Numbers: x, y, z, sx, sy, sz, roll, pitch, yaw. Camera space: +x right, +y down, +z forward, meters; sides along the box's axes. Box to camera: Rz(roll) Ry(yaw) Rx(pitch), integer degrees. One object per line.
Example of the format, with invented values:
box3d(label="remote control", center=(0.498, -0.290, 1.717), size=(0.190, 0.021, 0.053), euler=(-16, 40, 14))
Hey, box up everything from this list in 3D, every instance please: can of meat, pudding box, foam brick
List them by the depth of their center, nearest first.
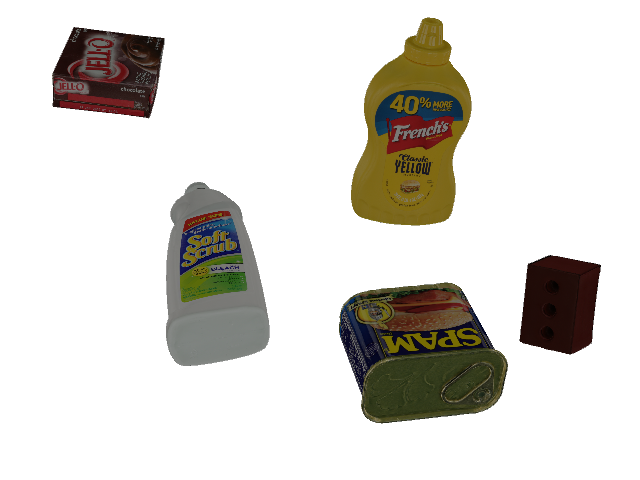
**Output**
box3d(label="can of meat", center=(0.069, 0.077, 0.756), size=(0.102, 0.057, 0.084), euler=(-4, 34, -12))
box3d(label="foam brick", center=(0.219, 0.058, 0.978), size=(0.053, 0.078, 0.051), euler=(12, 17, 34))
box3d(label="pudding box", center=(-0.197, -0.158, 0.999), size=(0.090, 0.039, 0.113), euler=(7, 31, -6))

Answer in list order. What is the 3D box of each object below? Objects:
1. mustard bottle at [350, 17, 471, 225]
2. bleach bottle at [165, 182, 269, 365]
box3d(label="mustard bottle", center=(0.086, -0.108, 0.968), size=(0.096, 0.192, 0.058), euler=(4, 31, -6))
box3d(label="bleach bottle", center=(-0.120, 0.020, 1.107), size=(0.102, 0.068, 0.251), euler=(-9, 37, -9))
